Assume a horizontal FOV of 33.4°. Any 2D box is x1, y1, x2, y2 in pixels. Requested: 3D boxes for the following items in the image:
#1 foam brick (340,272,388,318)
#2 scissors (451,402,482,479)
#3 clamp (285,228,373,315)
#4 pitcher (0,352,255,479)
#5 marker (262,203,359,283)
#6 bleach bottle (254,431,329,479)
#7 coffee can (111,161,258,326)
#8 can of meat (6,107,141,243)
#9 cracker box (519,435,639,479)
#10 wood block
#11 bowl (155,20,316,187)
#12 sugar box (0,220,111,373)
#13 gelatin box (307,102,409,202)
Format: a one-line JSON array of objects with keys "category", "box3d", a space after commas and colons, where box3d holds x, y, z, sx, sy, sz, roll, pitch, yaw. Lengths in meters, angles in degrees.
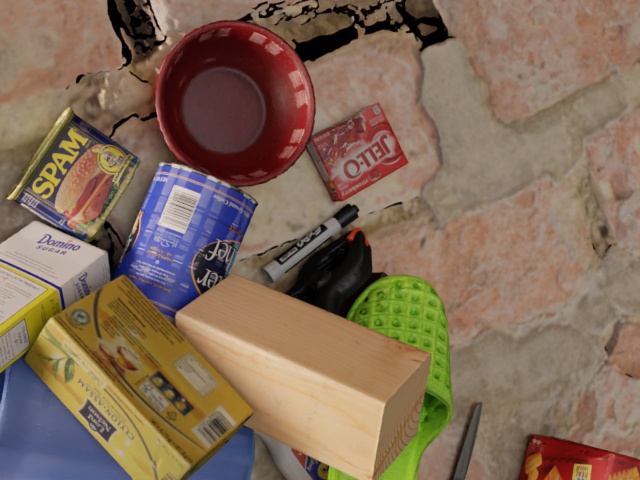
[{"category": "foam brick", "box3d": [0.052, 0.078, 1.098, 0.053, 0.051, 0.078, 38, 77, -15]}, {"category": "scissors", "box3d": [0.127, 0.274, 1.141, 0.096, 0.016, 0.202, 3, 88, -20]}, {"category": "clamp", "box3d": [-0.009, 0.053, 1.061, 0.171, 0.120, 0.039, -55, 134, -43]}, {"category": "pitcher", "box3d": [-0.186, 0.172, 0.974, 0.242, 0.145, 0.149, 16, 112, -23]}, {"category": "marker", "box3d": [-0.007, 0.001, 1.095, 0.121, 0.020, 0.020, -37, 101, -17]}, {"category": "bleach bottle", "box3d": [0.002, 0.222, 1.072, 0.250, 0.068, 0.102, 42, 77, -12]}, {"category": "coffee can", "box3d": [-0.131, 0.011, 1.005, 0.102, 0.103, 0.140, 25, 80, -18]}, {"category": "can of meat", "box3d": [-0.228, -0.058, 0.995, 0.084, 0.058, 0.102, 35, 77, -19]}, {"category": "cracker box", "box3d": [0.256, 0.319, 1.109, 0.072, 0.164, 0.213, 19, 82, -17]}, {"category": "wood block", "box3d": [-0.019, 0.117, 0.932, 0.090, 0.206, 0.090, -36, 140, -51]}, {"category": "bowl", "box3d": [-0.088, -0.131, 1.049, 0.162, 0.055, 0.162, 0, 89, -20]}, {"category": "sugar box", "box3d": [-0.272, 0.055, 0.921, 0.176, 0.093, 0.048, -41, 143, -45]}, {"category": "gelatin box", "box3d": [0.038, -0.091, 1.108, 0.089, 0.030, 0.073, -30, 99, -18]}]
